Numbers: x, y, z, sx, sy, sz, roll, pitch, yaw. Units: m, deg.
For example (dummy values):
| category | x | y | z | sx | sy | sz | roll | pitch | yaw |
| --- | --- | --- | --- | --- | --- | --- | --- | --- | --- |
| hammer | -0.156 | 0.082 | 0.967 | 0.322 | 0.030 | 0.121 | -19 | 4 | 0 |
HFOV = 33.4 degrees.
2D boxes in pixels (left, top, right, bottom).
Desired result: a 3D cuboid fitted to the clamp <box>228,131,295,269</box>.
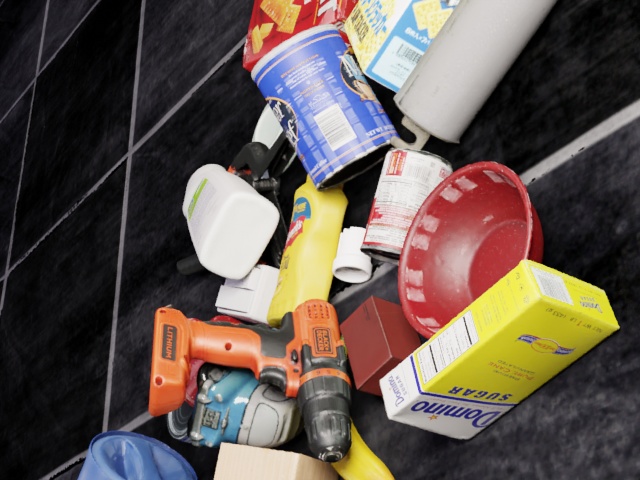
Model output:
| category | x | y | z | sx | sy | sz | roll | pitch | yaw |
| --- | --- | --- | --- | --- | --- | --- | --- | --- | --- |
| clamp | -0.065 | -0.074 | 1.272 | 0.210 | 0.036 | 0.165 | -135 | 48 | -60 |

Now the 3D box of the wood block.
| category | x | y | z | sx | sy | sz | roll | pitch | yaw |
| --- | --- | --- | --- | --- | --- | --- | --- | --- | --- |
| wood block | -0.055 | 0.303 | 0.995 | 0.091 | 0.090 | 0.206 | 1 | 72 | 29 |

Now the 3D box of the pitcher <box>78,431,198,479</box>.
| category | x | y | z | sx | sy | sz | roll | pitch | yaw |
| --- | --- | --- | --- | --- | --- | --- | --- | --- | --- |
| pitcher | -0.248 | 0.355 | 1.266 | 0.145 | 0.149 | 0.243 | 40 | 110 | 41 |

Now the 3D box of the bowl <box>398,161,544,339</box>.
| category | x | y | z | sx | sy | sz | roll | pitch | yaw |
| --- | --- | --- | --- | --- | --- | --- | --- | --- | --- |
| bowl | 0.140 | 0.017 | 0.921 | 0.162 | 0.055 | 0.162 | -34 | 46 | 43 |

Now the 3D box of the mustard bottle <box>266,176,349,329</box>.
| category | x | y | z | sx | sy | sz | roll | pitch | yaw |
| --- | --- | --- | --- | --- | --- | --- | --- | --- | --- |
| mustard bottle | -0.008 | 0.001 | 1.148 | 0.096 | 0.058 | 0.191 | 143 | 141 | -70 |

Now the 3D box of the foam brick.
| category | x | y | z | sx | sy | sz | roll | pitch | yaw |
| --- | --- | --- | --- | --- | --- | --- | --- | --- | --- |
| foam brick | 0.060 | 0.101 | 0.998 | 0.053 | 0.051 | 0.078 | -46 | 39 | 30 |

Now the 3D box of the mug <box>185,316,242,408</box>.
| category | x | y | z | sx | sy | sz | roll | pitch | yaw |
| --- | --- | --- | --- | --- | --- | --- | --- | --- | --- |
| mug | -0.120 | 0.132 | 1.200 | 0.082 | 0.117 | 0.093 | -51 | 2 | 18 |

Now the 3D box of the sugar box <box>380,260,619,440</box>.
| category | x | y | z | sx | sy | sz | roll | pitch | yaw |
| --- | --- | --- | --- | --- | --- | --- | --- | --- | --- |
| sugar box | 0.138 | 0.092 | 0.845 | 0.176 | 0.093 | 0.048 | -48 | 37 | 32 |

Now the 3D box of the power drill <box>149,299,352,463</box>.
| category | x | y | z | sx | sy | sz | roll | pitch | yaw |
| --- | --- | --- | --- | --- | --- | --- | --- | --- | --- |
| power drill | -0.064 | 0.128 | 0.996 | 0.184 | 0.187 | 0.057 | -98 | 15 | -49 |

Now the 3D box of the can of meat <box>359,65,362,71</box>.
| category | x | y | z | sx | sy | sz | roll | pitch | yaw |
| --- | --- | --- | --- | --- | --- | --- | --- | --- | --- |
| can of meat | 0.001 | -0.166 | 1.209 | 0.058 | 0.083 | 0.102 | -35 | 45 | 43 |

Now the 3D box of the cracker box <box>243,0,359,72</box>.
| category | x | y | z | sx | sy | sz | roll | pitch | yaw |
| --- | --- | --- | --- | --- | --- | --- | --- | --- | --- |
| cracker box | -0.001 | -0.298 | 1.300 | 0.214 | 0.072 | 0.164 | -13 | 62 | 53 |

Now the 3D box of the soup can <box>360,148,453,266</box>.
| category | x | y | z | sx | sy | sz | roll | pitch | yaw |
| --- | --- | --- | --- | --- | --- | --- | --- | --- | --- |
| soup can | 0.083 | -0.030 | 1.021 | 0.069 | 0.068 | 0.102 | 1 | 73 | 57 |

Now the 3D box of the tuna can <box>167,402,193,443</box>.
| category | x | y | z | sx | sy | sz | roll | pitch | yaw |
| --- | --- | --- | --- | --- | --- | --- | --- | --- | --- |
| tuna can | -0.148 | 0.200 | 1.273 | 0.086 | 0.033 | 0.086 | -33 | 47 | 44 |

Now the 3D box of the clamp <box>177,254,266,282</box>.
| category | x | y | z | sx | sy | sz | roll | pitch | yaw |
| --- | --- | --- | --- | --- | --- | --- | --- | --- | --- |
| clamp | -0.124 | 0.015 | 1.339 | 0.120 | 0.039 | 0.172 | -64 | 32 | 11 |

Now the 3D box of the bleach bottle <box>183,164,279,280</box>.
| category | x | y | z | sx | sy | sz | roll | pitch | yaw |
| --- | --- | --- | --- | --- | --- | --- | --- | --- | --- |
| bleach bottle | -0.117 | -0.042 | 1.261 | 0.103 | 0.068 | 0.251 | -61 | 22 | 11 |

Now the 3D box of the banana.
| category | x | y | z | sx | sy | sz | roll | pitch | yaw |
| --- | --- | --- | --- | --- | --- | --- | --- | --- | --- |
| banana | 0.023 | 0.173 | 1.026 | 0.070 | 0.037 | 0.198 | -49 | 37 | 30 |

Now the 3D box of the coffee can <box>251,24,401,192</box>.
| category | x | y | z | sx | sy | sz | roll | pitch | yaw |
| --- | --- | --- | --- | --- | --- | --- | --- | --- | --- |
| coffee can | 0.007 | -0.135 | 1.098 | 0.103 | 0.102 | 0.140 | -35 | 82 | 42 |
